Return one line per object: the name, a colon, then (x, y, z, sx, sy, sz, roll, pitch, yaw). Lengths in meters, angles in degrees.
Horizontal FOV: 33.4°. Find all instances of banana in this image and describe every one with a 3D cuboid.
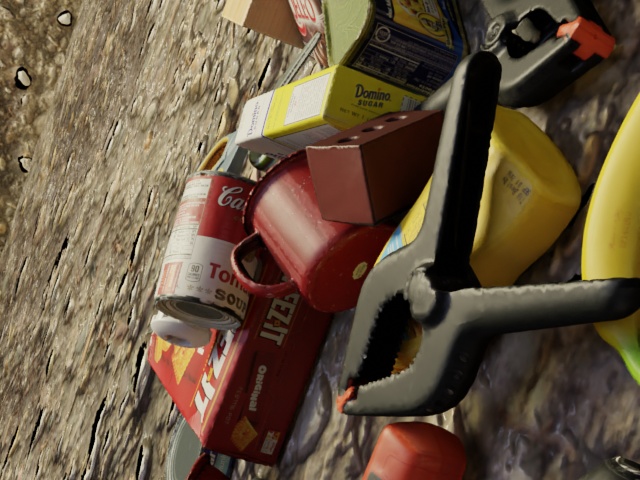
banana: (0.163, -0.033, 0.494, 0.070, 0.037, 0.198, 22, 97, 46)

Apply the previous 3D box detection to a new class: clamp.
clamp: (0.112, -0.110, 0.654, 0.120, 0.039, 0.172, -69, 19, 8)
clamp: (0.065, 0.018, 0.558, 0.210, 0.036, 0.164, -50, 46, 41)

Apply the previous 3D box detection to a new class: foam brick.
foam brick: (0.039, -0.047, 0.674, 0.053, 0.078, 0.051, 6, 116, 49)

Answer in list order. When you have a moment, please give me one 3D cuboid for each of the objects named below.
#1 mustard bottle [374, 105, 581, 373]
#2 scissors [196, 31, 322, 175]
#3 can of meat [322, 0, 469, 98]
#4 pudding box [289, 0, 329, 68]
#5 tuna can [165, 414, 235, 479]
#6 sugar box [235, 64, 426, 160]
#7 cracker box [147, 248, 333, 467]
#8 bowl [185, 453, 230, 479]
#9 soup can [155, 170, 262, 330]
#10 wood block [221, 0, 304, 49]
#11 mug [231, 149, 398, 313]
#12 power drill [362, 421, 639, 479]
mustard bottle: (0.072, 0.019, 0.627, 0.192, 0.058, 0.096, -59, 32, 29)
scissors: (-0.059, -0.083, 0.899, 0.202, 0.016, 0.096, -41, 34, 43)
can of meat: (0.053, -0.154, 0.761, 0.058, 0.083, 0.102, -53, 30, 39)
pudding box: (0.006, -0.191, 0.892, 0.090, 0.039, 0.114, 68, 169, -25)
tuna can: (-0.104, 0.187, 0.935, 0.086, 0.033, 0.086, -47, 34, 45)
sugar box: (0.010, -0.084, 0.796, 0.176, 0.093, 0.048, 3, 76, 66)
cracker box: (-0.072, 0.068, 0.898, 0.164, 0.072, 0.214, -69, 24, 5)
bowl: (-0.088, 0.243, 0.787, 0.162, 0.055, 0.162, 19, -91, -84)
soup can: (-0.078, 0.008, 0.790, 0.069, 0.068, 0.102, -25, 48, 60)
wood block: (-0.006, -0.282, 0.976, 0.206, 0.090, 0.090, -68, 22, 10)
mug: (-0.005, 0.001, 0.735, 0.082, 0.117, 0.093, 52, 161, 37)
power drill: (0.077, 0.160, 0.516, 0.184, 0.057, 0.188, -69, 23, 8)
